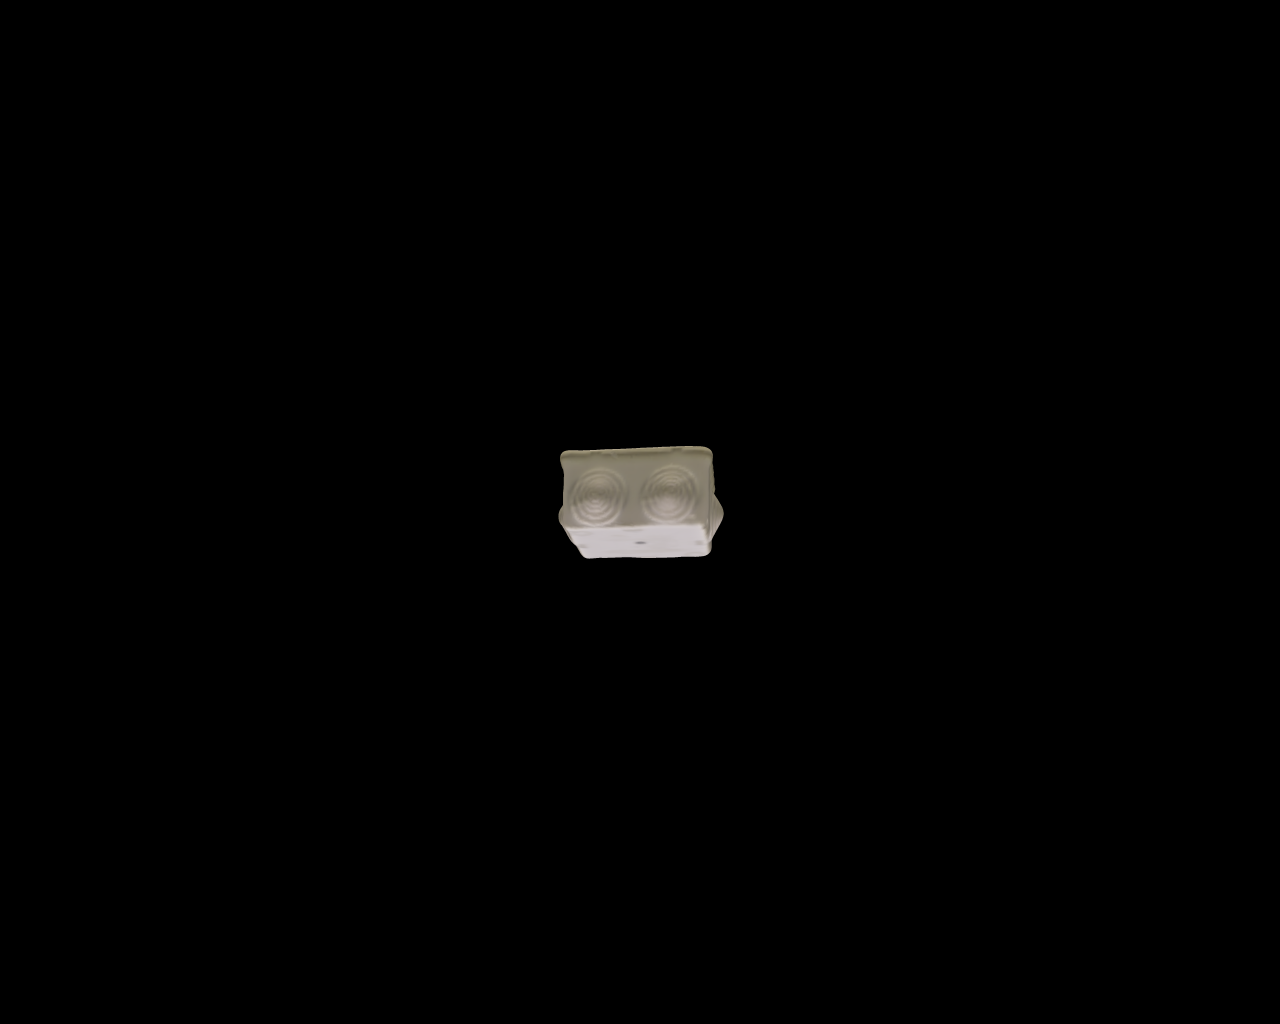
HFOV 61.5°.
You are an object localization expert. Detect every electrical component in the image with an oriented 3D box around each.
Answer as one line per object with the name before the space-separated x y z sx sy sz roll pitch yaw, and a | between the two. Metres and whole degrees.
electrical component | 0.001 -0.003 0.650 0.100 0.048 0.099 -1 -15 5
